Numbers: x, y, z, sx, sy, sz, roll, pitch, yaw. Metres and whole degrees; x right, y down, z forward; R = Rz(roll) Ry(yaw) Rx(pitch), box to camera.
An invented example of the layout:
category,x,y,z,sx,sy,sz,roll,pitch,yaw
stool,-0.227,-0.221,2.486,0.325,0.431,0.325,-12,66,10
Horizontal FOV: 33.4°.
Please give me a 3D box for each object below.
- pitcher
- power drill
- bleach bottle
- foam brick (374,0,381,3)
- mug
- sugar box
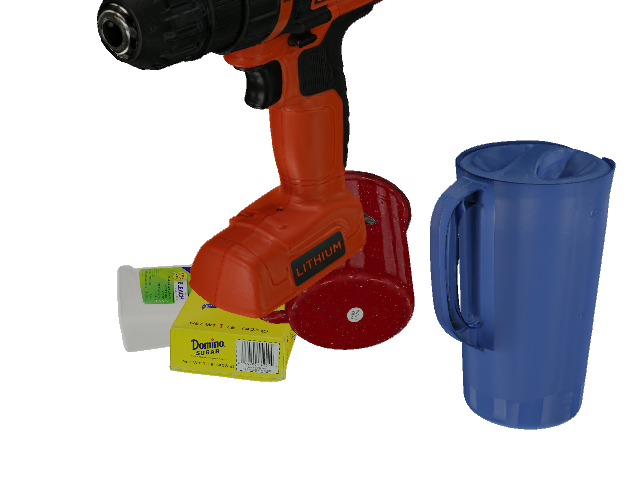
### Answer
category,x,y,z,sx,sy,sz,roll,pitch,yaw
pitcher,0.174,0.041,0.939,0.149,0.243,0.145,3,20,10
power drill,-0.027,-0.059,0.512,0.057,0.188,0.184,25,38,31
bleach bottle,-0.093,0.061,1.174,0.250,0.068,0.102,-7,36,-6
foam brick,0.013,-0.205,0.808,0.078,0.053,0.051,-27,-30,-2
mug,0.005,0.019,0.687,0.117,0.081,0.093,-17,-42,15
sugar box,-0.062,0.056,0.905,0.093,0.048,0.176,6,24,4
